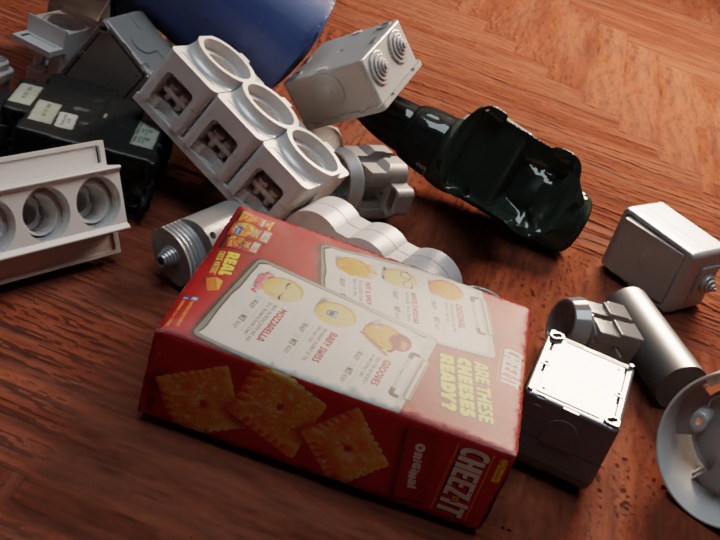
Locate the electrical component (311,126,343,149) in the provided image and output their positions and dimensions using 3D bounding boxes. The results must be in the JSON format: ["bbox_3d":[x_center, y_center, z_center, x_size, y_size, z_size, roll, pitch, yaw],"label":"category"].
[{"bbox_3d":[-0.034,-0.110,0.960,0.040,0.040,0.078,21,30,5],"label":"electrical component"}]

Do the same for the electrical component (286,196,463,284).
[{"bbox_3d":[0.000,0.000,0.786,0.138,0.052,0.074,29,32,18],"label":"electrical component"}]

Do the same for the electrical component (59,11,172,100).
[{"bbox_3d":[-0.206,-0.165,0.913,0.061,0.096,0.061,52,34,-1],"label":"electrical component"}]

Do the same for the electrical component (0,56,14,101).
[{"bbox_3d":[-0.346,-0.143,0.830,0.109,0.056,0.108,25,31,11],"label":"electrical component"}]

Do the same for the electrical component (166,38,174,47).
[{"bbox_3d":[-0.135,-0.222,1.073,0.078,0.057,0.113,29,32,18],"label":"electrical component"}]

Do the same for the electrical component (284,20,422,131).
[{"bbox_3d":[-0.007,-0.169,0.931,0.100,0.048,0.099,-9,31,35],"label":"electrical component"}]

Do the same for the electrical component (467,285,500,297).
[{"bbox_3d":[0.080,0.041,0.769,0.040,0.046,0.040,13,31,-8],"label":"electrical component"}]

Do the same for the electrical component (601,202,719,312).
[{"bbox_3d":[0.266,-0.008,0.934,0.061,0.061,0.096,-10,40,-39],"label":"electrical component"}]

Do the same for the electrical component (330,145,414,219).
[{"bbox_3d":[-0.001,-0.074,0.904,0.057,0.058,0.078,-4,37,-38],"label":"electrical component"}]

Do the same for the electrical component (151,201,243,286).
[{"bbox_3d":[-0.115,-0.018,0.763,0.043,0.043,0.081,31,33,21],"label":"electrical component"}]

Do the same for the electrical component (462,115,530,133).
[{"bbox_3d":[0.117,-0.129,1.067,0.066,0.047,0.077,-12,41,-41],"label":"electrical component"}]

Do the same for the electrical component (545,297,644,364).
[{"bbox_3d":[0.174,0.047,0.811,0.055,0.048,0.066,15,31,-20],"label":"electrical component"}]

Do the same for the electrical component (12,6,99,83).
[{"bbox_3d":[-0.265,-0.193,0.949,0.042,0.063,0.081,29,32,16],"label":"electrical component"}]

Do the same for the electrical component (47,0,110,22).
[{"bbox_3d":[-0.238,-0.247,1.023,0.064,0.099,0.099,38,35,19],"label":"electrical component"}]

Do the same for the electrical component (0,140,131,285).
[{"bbox_3d":[-0.223,-0.037,0.710,0.063,0.078,0.121,4,16,41],"label":"electrical component"}]

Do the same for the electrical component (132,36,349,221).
[{"bbox_3d":[-0.088,-0.107,0.841,0.150,0.061,0.089,47,24,6],"label":"electrical component"}]

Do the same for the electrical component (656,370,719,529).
[{"bbox_3d":[0.249,0.112,0.698,0.099,0.099,0.064,35,28,26],"label":"electrical component"}]

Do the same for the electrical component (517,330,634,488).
[{"bbox_3d":[0.136,0.089,0.705,0.062,0.061,0.096,24,31,10],"label":"electrical component"}]
